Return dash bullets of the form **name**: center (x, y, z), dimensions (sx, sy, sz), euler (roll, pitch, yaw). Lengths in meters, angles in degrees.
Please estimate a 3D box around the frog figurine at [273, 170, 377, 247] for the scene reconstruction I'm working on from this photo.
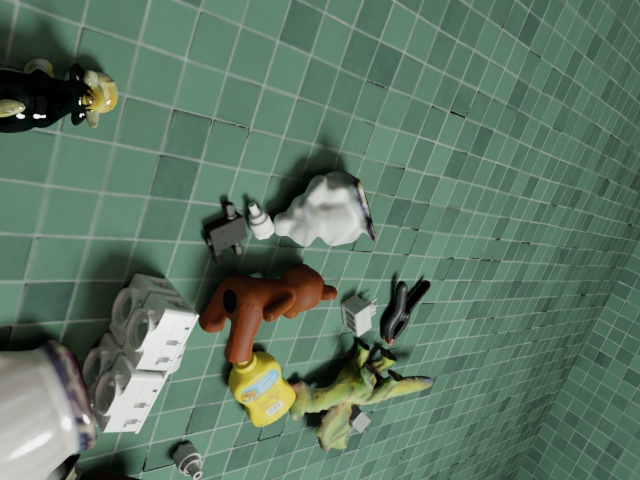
- **frog figurine**: center (0.003, -0.043, 0.858), dimensions (0.159, 0.126, 0.134), euler (-13, 142, 7)

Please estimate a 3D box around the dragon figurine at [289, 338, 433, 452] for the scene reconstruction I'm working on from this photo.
- **dragon figurine**: center (0.082, 0.360, 1.138), dimensions (0.405, 0.124, 0.242), euler (31, 98, -38)

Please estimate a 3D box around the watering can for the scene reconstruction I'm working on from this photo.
- **watering can**: center (-0.392, 0.187, 0.595), dimensions (0.227, 0.104, 0.344), euler (-23, 110, -44)
